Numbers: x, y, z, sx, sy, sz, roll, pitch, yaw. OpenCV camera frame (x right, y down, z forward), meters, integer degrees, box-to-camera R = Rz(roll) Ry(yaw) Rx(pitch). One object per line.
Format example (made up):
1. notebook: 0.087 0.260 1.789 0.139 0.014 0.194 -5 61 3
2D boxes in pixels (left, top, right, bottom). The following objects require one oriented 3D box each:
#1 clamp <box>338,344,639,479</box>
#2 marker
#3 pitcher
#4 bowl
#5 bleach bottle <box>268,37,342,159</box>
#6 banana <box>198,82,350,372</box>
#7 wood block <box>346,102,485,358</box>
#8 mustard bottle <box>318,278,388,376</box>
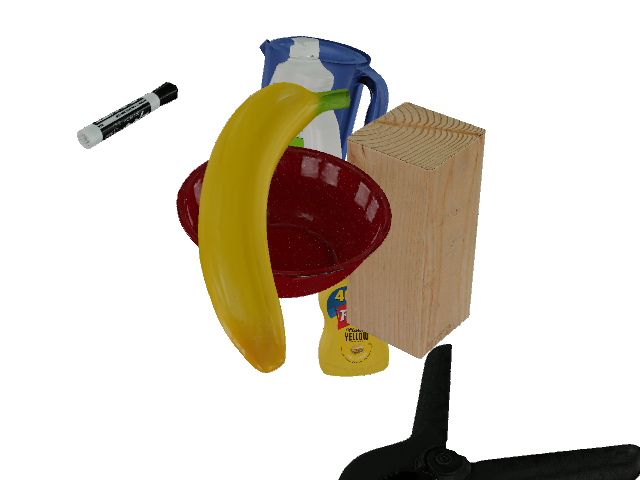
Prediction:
1. clamp: 0.071 0.140 0.660 0.209 0.036 0.165 -24 38 -31
2. marker: -0.180 -0.121 1.015 0.020 0.020 0.120 0 29 44
3. pitcher: -0.013 -0.128 1.351 0.144 0.243 0.149 4 22 -16
4. bowl: -0.029 -0.006 0.813 0.162 0.055 0.162 4 38 -3
5. bleach bottle: -0.015 -0.087 1.136 0.103 0.251 0.067 16 21 37
6. banana: -0.033 -0.022 0.593 0.069 0.197 0.037 11 -32 5
7. wood block: 0.085 -0.008 0.981 0.091 0.206 0.090 25 43 32
8. mustard bottle: 0.046 0.088 1.449 0.096 0.192 0.058 -3 21 -6
